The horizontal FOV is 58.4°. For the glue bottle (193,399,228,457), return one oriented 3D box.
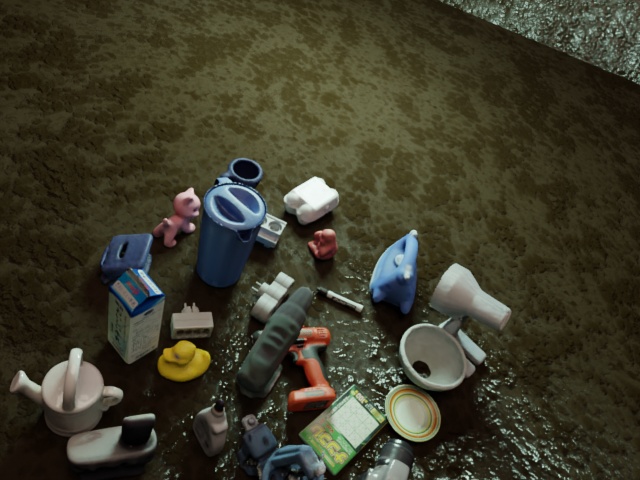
[{"bbox_3d":[-0.194,0.332,1.047,0.037,0.173,0.078,-18,60,-32],"label":"glue bottle"}]

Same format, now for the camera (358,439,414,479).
[{"bbox_3d":[0.156,0.469,1.123,0.143,0.100,0.137,30,47,4],"label":"camera"}]

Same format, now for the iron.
[{"bbox_3d":[0.214,0.054,1.467,0.118,0.141,0.258,22,47,-3],"label":"iron"}]

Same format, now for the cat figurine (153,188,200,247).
[{"bbox_3d":[-0.332,-0.063,1.360,0.067,0.117,0.128,35,48,9],"label":"cat figurine"}]

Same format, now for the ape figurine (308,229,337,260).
[{"bbox_3d":[0.013,0.005,1.460,0.076,0.092,0.078,21,47,-4],"label":"ape figurine"}]

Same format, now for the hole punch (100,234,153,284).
[{"bbox_3d":[-0.424,0.038,1.256,0.101,0.091,0.108,13,48,-11],"label":"hole punch"}]

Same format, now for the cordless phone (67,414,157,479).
[{"bbox_3d":[-0.351,0.335,0.973,0.148,0.185,0.094,-5,54,-25],"label":"cordless phone"}]

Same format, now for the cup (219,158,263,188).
[{"bbox_3d":[-0.213,-0.149,1.496,0.118,0.095,0.091,-19,61,-33],"label":"cup"}]

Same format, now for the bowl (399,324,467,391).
[{"bbox_3d":[0.251,0.284,1.334,0.168,0.074,0.167,11,49,-13],"label":"bowl"}]

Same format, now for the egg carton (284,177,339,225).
[{"bbox_3d":[-0.022,-0.106,1.554,0.107,0.069,0.151,41,49,14],"label":"egg carton"}]

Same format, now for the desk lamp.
[{"bbox_3d":[0.343,0.185,1.359,0.203,0.213,0.118,43,49,15],"label":"desk lamp"}]

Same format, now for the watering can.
[{"bbox_3d":[-0.437,0.262,0.994,0.173,0.194,0.100,-10,56,-28],"label":"watering can"}]

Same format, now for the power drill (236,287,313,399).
[{"bbox_3d":[-0.098,0.223,1.154,0.075,0.208,0.230,29,47,4],"label":"power drill"}]

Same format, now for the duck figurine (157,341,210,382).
[{"bbox_3d":[-0.271,0.236,1.156,0.105,0.086,0.077,1,52,-21],"label":"duck figurine"}]

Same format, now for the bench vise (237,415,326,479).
[{"bbox_3d":[-0.072,0.398,1.009,0.207,0.219,0.122,35,48,8],"label":"bench vise"}]
